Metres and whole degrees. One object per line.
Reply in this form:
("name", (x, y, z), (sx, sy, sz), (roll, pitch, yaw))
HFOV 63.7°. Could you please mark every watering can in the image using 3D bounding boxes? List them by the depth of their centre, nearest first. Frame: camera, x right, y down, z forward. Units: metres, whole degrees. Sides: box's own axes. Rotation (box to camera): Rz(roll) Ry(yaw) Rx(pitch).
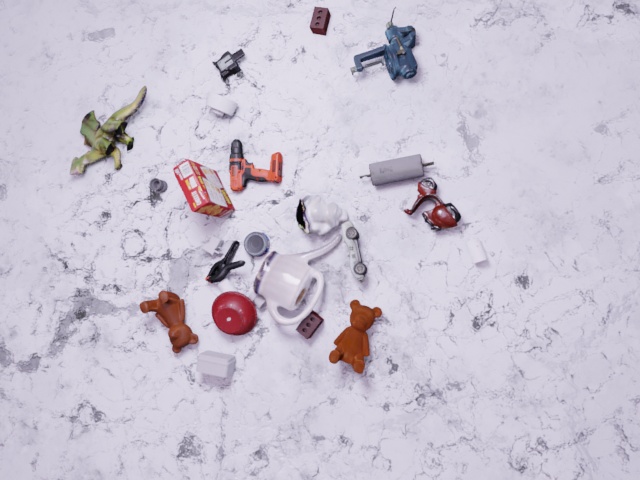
("watering can", (-0.081, 0.102, 1.685), (0.225, 0.102, 0.351), (23, 76, 14))

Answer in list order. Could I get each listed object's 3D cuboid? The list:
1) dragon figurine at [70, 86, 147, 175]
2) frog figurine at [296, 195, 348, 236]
("dragon figurine", (-0.797, -0.410, 1.895), (0.244, 0.121, 0.411), (26, 88, 21))
("frog figurine", (0.005, -0.086, 1.699), (0.160, 0.120, 0.139), (-10, 71, -25))
